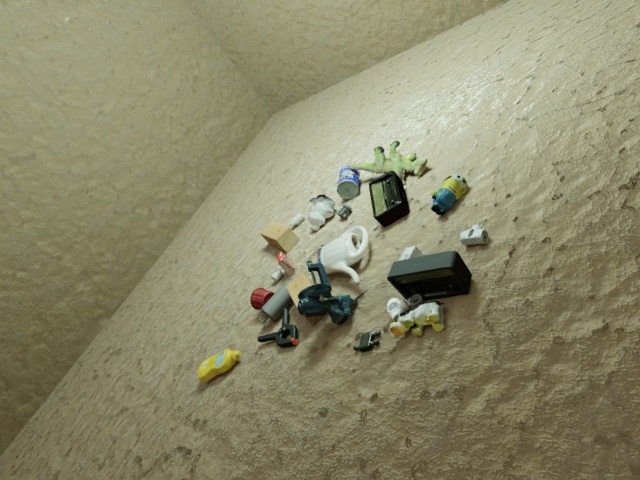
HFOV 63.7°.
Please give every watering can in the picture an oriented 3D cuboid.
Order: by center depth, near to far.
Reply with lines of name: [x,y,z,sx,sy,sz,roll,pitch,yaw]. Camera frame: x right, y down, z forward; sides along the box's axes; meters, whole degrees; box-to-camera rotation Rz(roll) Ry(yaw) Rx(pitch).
watering can: [0.084,0.074,1.964,0.222,0.102,0.356,-27,29,28]

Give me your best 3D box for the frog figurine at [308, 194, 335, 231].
frog figurine: [0.007,-0.121,2.405,0.137,0.122,0.161,-8,76,35]

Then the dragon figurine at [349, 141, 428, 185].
dragon figurine: [0.293,-0.299,2.270,0.407,0.120,0.249,-17,43,33]
